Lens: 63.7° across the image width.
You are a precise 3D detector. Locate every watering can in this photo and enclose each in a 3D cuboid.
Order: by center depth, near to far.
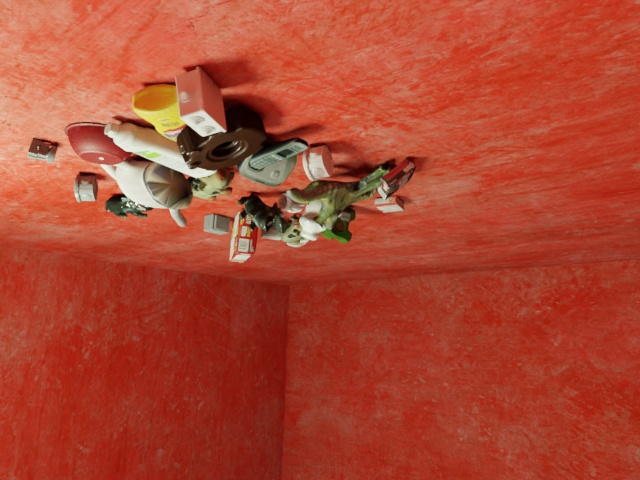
[{"bbox_3d":[-0.421,-0.124,1.368,0.225,0.105,0.342,9,156,39],"label":"watering can"}]

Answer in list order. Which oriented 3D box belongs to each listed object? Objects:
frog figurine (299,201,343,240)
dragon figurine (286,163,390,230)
[{"bbox_3d":[0.005,-0.076,1.519,0.137,0.161,0.122,-6,167,31],"label":"frog figurine"},{"bbox_3d":[0.066,-0.137,1.321,0.242,0.123,0.409,-31,171,7],"label":"dragon figurine"}]
